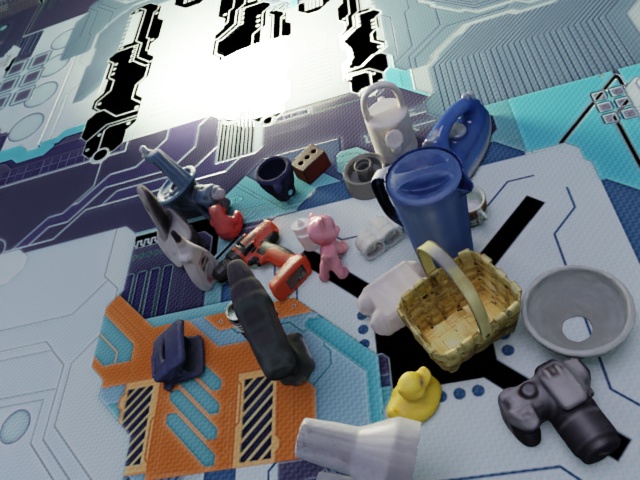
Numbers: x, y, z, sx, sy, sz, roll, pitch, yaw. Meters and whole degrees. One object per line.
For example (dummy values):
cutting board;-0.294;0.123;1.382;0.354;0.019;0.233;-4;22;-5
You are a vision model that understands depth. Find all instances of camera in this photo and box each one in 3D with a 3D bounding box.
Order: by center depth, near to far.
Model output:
camera;0.354;0.256;0.836;0.143;0.101;0.136;-29;48;0

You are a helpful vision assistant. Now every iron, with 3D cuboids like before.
iron;0.291;-0.235;1.223;0.118;0.142;0.259;21;64;34

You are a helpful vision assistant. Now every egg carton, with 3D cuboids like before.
egg carton;0.148;0.109;1.062;0.150;0.070;0.107;-34;48;-5

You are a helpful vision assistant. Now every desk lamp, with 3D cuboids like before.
desk lamp;0.061;0.325;0.831;0.202;0.214;0.118;1;54;24

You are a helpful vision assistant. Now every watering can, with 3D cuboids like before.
watering can;0.154;-0.265;1.270;0.101;0.195;0.172;-34;48;-5

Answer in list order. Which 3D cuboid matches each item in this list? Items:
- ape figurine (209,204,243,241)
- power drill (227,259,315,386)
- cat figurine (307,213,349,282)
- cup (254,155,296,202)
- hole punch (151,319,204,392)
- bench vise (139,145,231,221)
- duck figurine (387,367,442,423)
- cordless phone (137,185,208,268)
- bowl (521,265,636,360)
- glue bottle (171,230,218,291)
ape figurine;-0.225;-0.048;1.330;0.077;0.092;0.076;-3;53;21
power drill;-0.088;0.165;1.025;0.075;0.209;0.229;-30;48;-1
cat figurine;0.011;0.004;1.170;0.067;0.118;0.127;-14;50;13
cup;-0.091;-0.127;1.333;0.091;0.095;0.117;-23;48;5
hole punch;-0.294;0.229;1.142;0.101;0.091;0.108;-21;48;7
bench vise;-0.319;-0.146;1.362;0.207;0.220;0.121;-5;52;20
duck figurine;0.148;0.251;0.938;0.105;0.086;0.077;-42;49;-12
cordless phone;-0.352;-0.035;1.311;0.094;0.185;0.147;-44;50;-13
bowl;0.415;0.127;0.929;0.167;0.075;0.167;-12;50;15
glue bottle;-0.274;0.035;1.231;0.037;0.174;0.078;-6;52;19
